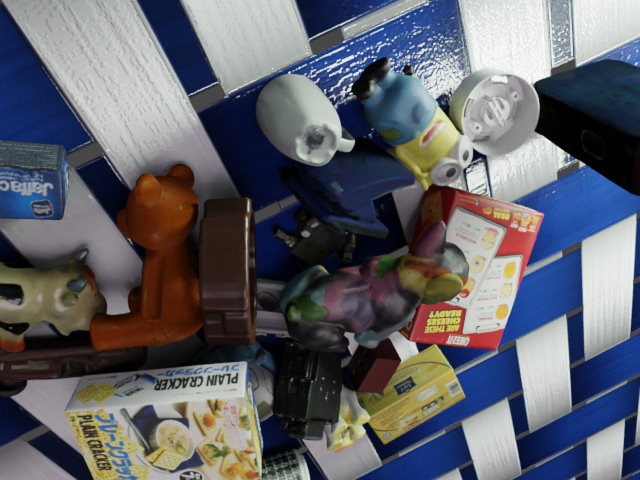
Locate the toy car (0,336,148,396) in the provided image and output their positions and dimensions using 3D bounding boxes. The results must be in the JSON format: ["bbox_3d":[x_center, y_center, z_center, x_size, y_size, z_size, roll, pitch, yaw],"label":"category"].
[{"bbox_3d":[-0.326,0.154,0.687,0.202,0.053,0.089,-1,126,-22],"label":"toy car"}]

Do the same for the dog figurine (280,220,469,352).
[{"bbox_3d":[0.073,0.058,0.656,0.191,0.108,0.219,3,153,-31],"label":"dog figurine"}]

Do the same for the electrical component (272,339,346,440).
[{"bbox_3d":[-0.014,0.220,0.784,0.058,0.134,0.114,-2,161,28],"label":"electrical component"}]

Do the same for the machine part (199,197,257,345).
[{"bbox_3d":[-0.103,0.037,0.613,0.056,0.179,0.179,-2,124,-5],"label":"machine part"}]

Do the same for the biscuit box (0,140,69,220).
[{"bbox_3d":[-0.356,-0.062,0.521,0.203,0.063,0.059,1,123,-21],"label":"biscuit box"}]

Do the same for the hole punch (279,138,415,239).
[{"bbox_3d":[0.033,-0.068,0.628,0.115,0.142,0.092,6,122,-41],"label":"hole punch"}]

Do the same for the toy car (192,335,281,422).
[{"bbox_3d":[-0.106,0.211,0.777,0.109,0.103,0.161,-30,126,1],"label":"toy car"}]

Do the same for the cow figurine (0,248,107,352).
[{"bbox_3d":[-0.338,0.059,0.600,0.195,0.086,0.127,19,121,-29],"label":"cow figurine"}]

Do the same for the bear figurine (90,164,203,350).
[{"bbox_3d":[-0.195,0.017,0.609,0.132,0.120,0.195,-4,109,15],"label":"bear figurine"}]

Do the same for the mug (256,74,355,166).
[{"bbox_3d":[-0.010,-0.119,0.586,0.109,0.107,0.080,22,114,-29],"label":"mug"}]

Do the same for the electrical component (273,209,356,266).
[{"bbox_3d":[-0.001,-0.001,0.709,0.078,0.045,0.102,-43,127,8],"label":"electrical component"}]

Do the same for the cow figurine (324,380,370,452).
[{"bbox_3d":[0.027,0.293,0.900,0.068,0.098,0.167,-17,146,-17],"label":"cow figurine"}]

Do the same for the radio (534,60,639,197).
[{"bbox_3d":[0.364,-0.141,0.640,0.131,0.230,0.073,-17,123,-5],"label":"radio"}]

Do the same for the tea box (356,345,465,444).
[{"bbox_3d":[0.156,0.269,0.936,0.170,0.068,0.098,-28,127,0],"label":"tea box"}]

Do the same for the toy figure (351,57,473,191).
[{"bbox_3d":[0.112,-0.138,0.640,0.082,0.089,0.180,-39,119,23],"label":"toy figure"}]
